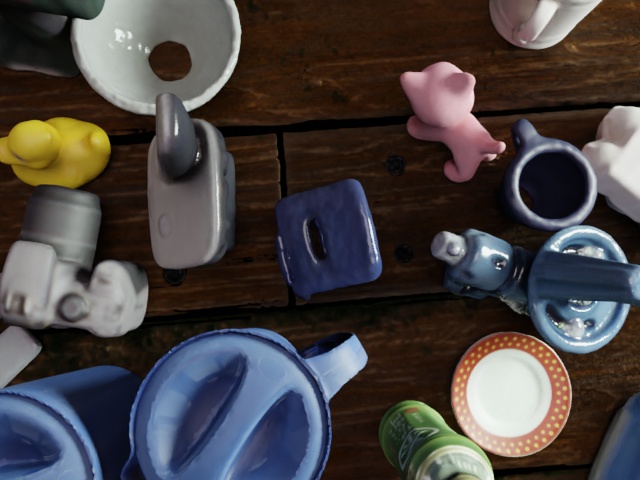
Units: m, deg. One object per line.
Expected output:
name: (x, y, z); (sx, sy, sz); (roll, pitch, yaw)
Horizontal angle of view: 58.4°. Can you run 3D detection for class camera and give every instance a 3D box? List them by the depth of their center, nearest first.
camera: (-0.245, 0.018, 0.560); (0.143, 0.100, 0.137); (9, 85, -2)

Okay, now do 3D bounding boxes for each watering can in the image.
watering can: (0.249, -0.283, 0.566); (0.101, 0.194, 0.173); (7, 85, -2)

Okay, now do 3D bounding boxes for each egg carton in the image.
egg carton: (0.353, -0.070, 0.617); (0.150, 0.069, 0.107); (37, 84, 0)

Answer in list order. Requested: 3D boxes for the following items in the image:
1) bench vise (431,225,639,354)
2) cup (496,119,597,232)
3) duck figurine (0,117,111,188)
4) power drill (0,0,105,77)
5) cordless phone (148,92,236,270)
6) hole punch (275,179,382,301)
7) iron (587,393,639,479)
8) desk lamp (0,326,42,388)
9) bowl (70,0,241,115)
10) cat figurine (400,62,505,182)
bench vise: (0.211, 0.046, 0.524); (0.207, 0.219, 0.121); (0, 85, -3)
cup: (0.216, -0.061, 0.595); (0.092, 0.095, 0.118); (-24, 87, -5)
duck figurine: (-0.271, -0.093, 0.575); (0.104, 0.086, 0.077); (-11, 86, -4)
power drill: (-0.301, -0.226, 0.523); (0.229, 0.208, 0.076); (7, 85, -2)
cordless phone: (-0.131, -0.049, 0.530); (0.094, 0.185, 0.148); (-6, 85, -3)
hole punch: (0.005, 0.002, 0.580); (0.101, 0.091, 0.109); (-13, 86, -4)
iron: (0.344, 0.269, 0.552); (0.118, 0.141, 0.258); (27, 84, 0)
desk lamp: (-0.387, 0.136, 0.486); (0.118, 0.213, 0.203); (44, 84, 1)
bowl: (-0.163, -0.202, 0.596); (0.167, 0.074, 0.167); (0, 85, -3)
cat figurine: (0.137, -0.128, 0.585); (0.067, 0.117, 0.128); (-44, 89, -5)
